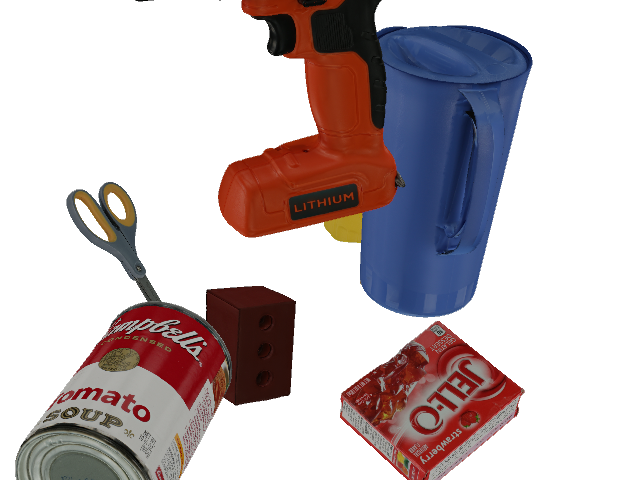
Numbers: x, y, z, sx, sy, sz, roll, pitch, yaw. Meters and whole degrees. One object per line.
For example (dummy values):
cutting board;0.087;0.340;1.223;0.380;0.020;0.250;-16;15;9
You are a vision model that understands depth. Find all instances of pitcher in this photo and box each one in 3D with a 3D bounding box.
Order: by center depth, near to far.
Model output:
pitcher;0.100;-0.052;0.917;0.145;0.243;0.149;20;35;23

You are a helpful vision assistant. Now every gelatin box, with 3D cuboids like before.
gelatin box;0.068;0.099;0.652;0.089;0.030;0.073;-33;56;-27

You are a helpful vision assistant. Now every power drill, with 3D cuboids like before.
power drill;-0.021;-0.095;0.574;0.184;0.188;0.057;-12;38;-18

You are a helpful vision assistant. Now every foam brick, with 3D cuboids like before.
foam brick;-0.055;0.079;0.820;0.052;0.078;0.051;-5;14;-34

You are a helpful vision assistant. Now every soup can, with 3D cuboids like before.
soup can;-0.090;0.084;0.499;0.069;0.068;0.102;0;28;16

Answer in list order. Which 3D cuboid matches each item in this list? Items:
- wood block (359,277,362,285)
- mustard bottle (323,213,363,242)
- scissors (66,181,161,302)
wood block;0.111;-0.014;1.616;0.091;0.090;0.206;4;26;3
mustard bottle;0.061;-0.092;1.143;0.096;0.192;0.058;-6;32;-23
scissors;-0.200;0.016;1.173;0.016;0.201;0.096;-28;21;33
